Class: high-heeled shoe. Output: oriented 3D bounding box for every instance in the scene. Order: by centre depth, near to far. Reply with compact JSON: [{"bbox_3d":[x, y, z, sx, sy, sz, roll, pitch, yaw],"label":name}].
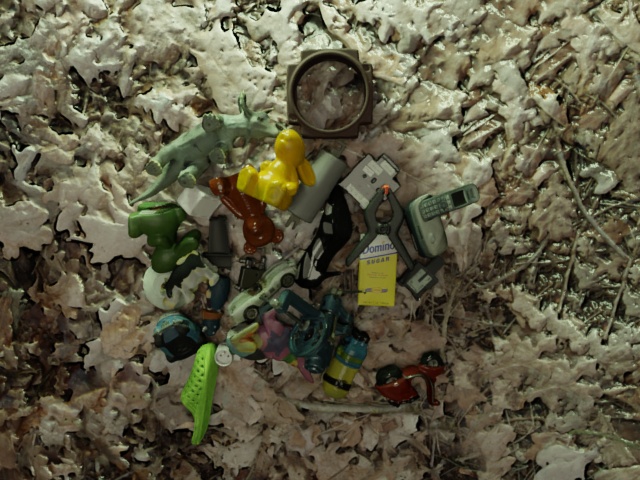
[{"bbox_3d":[-0.003,-0.004,1.323,0.145,0.086,0.248,-6,75,37],"label":"high-heeled shoe"}]

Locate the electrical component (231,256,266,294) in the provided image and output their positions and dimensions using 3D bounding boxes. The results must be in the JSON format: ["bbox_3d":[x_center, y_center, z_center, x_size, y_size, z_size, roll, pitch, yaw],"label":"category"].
[{"bbox_3d":[-0.178,0.088,1.341,0.078,0.045,0.102,1,102,-26],"label":"electrical component"}]

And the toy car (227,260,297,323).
[{"bbox_3d":[-0.138,0.121,1.299,0.202,0.074,0.056,-42,117,-8],"label":"toy car"}]

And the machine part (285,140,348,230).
[{"bbox_3d":[-0.008,-0.128,1.285,0.079,0.079,0.243,32,97,-2],"label":"machine part"}]

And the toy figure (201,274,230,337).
[{"bbox_3d":[-0.262,0.164,1.345,0.064,0.058,0.154,14,96,-19],"label":"toy figure"}]

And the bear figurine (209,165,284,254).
[{"bbox_3d":[-0.169,-0.066,1.277,0.120,0.132,0.195,-18,91,3],"label":"bear figurine"}]

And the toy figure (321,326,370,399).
[{"bbox_3d":[0.062,0.307,1.336,0.082,0.089,0.180,29,100,5],"label":"toy figure"}]

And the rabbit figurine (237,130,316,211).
[{"bbox_3d":[-0.075,-0.153,1.187,0.122,0.162,0.173,21,93,35],"label":"rabbit figurine"}]

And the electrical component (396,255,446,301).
[{"bbox_3d":[0.252,0.083,1.317,0.075,0.048,0.119,40,97,-4],"label":"electrical component"}]

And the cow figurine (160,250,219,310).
[{"bbox_3d":[-0.335,0.100,1.303,0.167,0.068,0.098,-35,119,10],"label":"cow figurine"}]

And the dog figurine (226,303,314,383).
[{"bbox_3d":[-0.103,0.273,1.324,0.191,0.108,0.219,-36,99,-14],"label":"dog figurine"}]

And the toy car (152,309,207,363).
[{"bbox_3d":[-0.357,0.227,1.331,0.109,0.161,0.103,-30,54,-3],"label":"toy car"}]

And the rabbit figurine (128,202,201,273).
[{"bbox_3d":[-0.373,-0.002,1.316,0.159,0.121,0.170,-5,113,-5],"label":"rabbit figurine"}]

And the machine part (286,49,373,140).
[{"bbox_3d":[0.023,-0.336,1.250,0.201,0.087,0.201,1,97,3],"label":"machine part"}]

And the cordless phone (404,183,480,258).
[{"bbox_3d":[0.301,-0.049,1.281,0.184,0.089,0.146,-20,96,1],"label":"cordless phone"}]

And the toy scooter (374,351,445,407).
[{"bbox_3d":[0.235,0.368,1.346,0.184,0.075,0.135,-20,98,0],"label":"toy scooter"}]

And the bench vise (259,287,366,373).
[{"bbox_3d":[-0.021,0.180,1.255,0.240,0.129,0.223,40,63,-32],"label":"bench vise"}]

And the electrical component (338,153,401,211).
[{"bbox_3d":[0.126,-0.141,1.287,0.134,0.058,0.115,-43,97,7],"label":"electrical component"}]

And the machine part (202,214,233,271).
[{"bbox_3d":[-0.254,0.006,1.334,0.084,0.039,0.138,5,100,7],"label":"machine part"}]

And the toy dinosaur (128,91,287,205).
[{"bbox_3d":[-0.274,-0.217,1.255,0.405,0.192,0.131,-23,108,21],"label":"toy dinosaur"}]
